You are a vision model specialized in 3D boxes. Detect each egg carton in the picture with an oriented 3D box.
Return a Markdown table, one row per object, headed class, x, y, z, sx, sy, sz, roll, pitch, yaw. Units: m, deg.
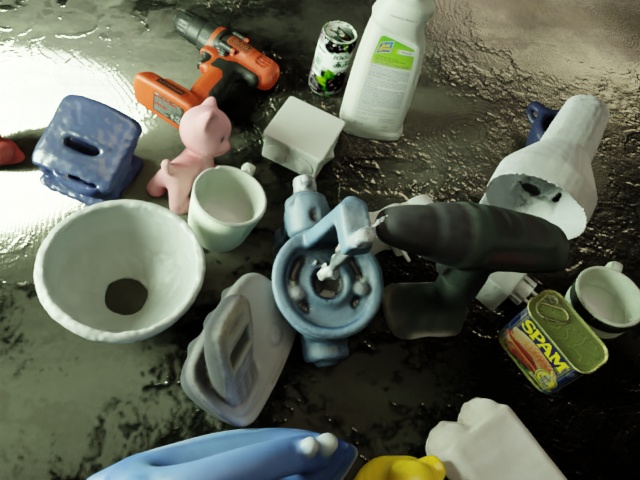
| class | x | y | z | sx | sy | sz | roll | pitch | yaw |
| --- | --- | --- | --- | --- | --- | --- | --- | --- | --- |
| egg carton | 0.183 | 0.242 | 0.587 | 0.107 | 0.069 | 0.150 | -27 | 67 | -28 |

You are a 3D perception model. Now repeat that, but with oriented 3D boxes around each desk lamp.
| class | x | y | z | sx | sy | sz | roll | pitch | yaw |
| --- | --- | --- | --- | --- | --- | --- | --- | --- | --- |
| desk lamp | 0.278 | -0.072 | 0.733 | 0.118 | 0.213 | 0.203 | 31 | 55 | 7 |

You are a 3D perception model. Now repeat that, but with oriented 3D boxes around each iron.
| class | x | y | z | sx | sy | sz | roll | pitch | yaw |
| --- | --- | --- | --- | --- | --- | --- | --- | --- | --- |
| iron | -0.067 | 0.207 | 0.499 | 0.259 | 0.141 | 0.118 | -12 | 61 | -22 |

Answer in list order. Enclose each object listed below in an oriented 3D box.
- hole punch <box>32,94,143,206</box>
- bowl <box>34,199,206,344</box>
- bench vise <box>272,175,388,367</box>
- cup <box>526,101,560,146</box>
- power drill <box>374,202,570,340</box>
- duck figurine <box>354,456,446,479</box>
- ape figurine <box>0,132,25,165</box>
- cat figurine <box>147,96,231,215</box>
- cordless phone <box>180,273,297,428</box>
| class | x | y | z | sx | sy | sz | roll | pitch | yaw |
| --- | --- | --- | --- | --- | --- | --- | --- | --- | --- |
| hole punch | -0.273 | -0.103 | 0.682 | 0.108 | 0.091 | 0.101 | 22 | 54 | 0 |
| bowl | -0.208 | 0.043 | 0.612 | 0.167 | 0.074 | 0.167 | 7 | 56 | -10 |
| bench vise | -0.005 | 0.006 | 0.602 | 0.122 | 0.219 | 0.207 | -20 | 64 | -25 |
| cup | 0.338 | -0.143 | 0.869 | 0.092 | 0.095 | 0.117 | -20 | 64 | -25 |
| power drill | 0.143 | 0.033 | 0.630 | 0.230 | 0.208 | 0.075 | -2 | 58 | -16 |
| duck figurine | 0.076 | 0.241 | 0.549 | 0.105 | 0.086 | 0.077 | -21 | 64 | -26 |
| ape figurine | -0.395 | -0.131 | 0.667 | 0.076 | 0.092 | 0.077 | -10 | 60 | -20 |
| cat figurine | -0.154 | -0.113 | 0.704 | 0.067 | 0.117 | 0.128 | 32 | 55 | 7 |
| cordless phone | -0.070 | 0.085 | 0.553 | 0.094 | 0.185 | 0.148 | 23 | 54 | 1 |
